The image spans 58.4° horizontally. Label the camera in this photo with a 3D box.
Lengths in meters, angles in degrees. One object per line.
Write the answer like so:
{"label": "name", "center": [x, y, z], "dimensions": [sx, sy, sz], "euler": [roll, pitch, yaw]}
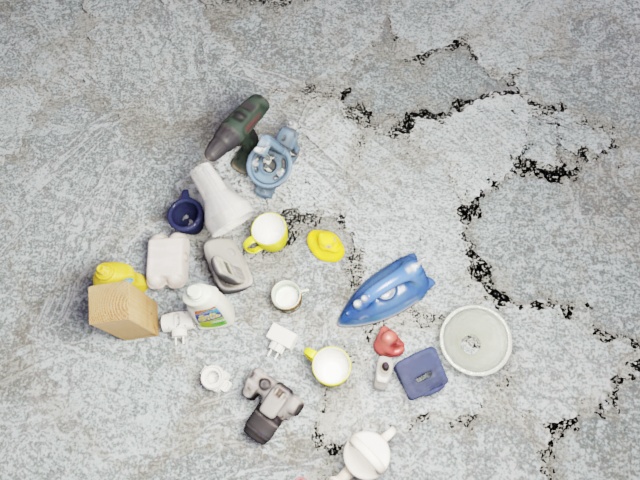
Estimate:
{"label": "camera", "center": [-0.127, 0.385, 1.311], "dimensions": [0.143, 0.101, 0.137], "euler": [32, 75, 13]}

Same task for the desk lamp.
{"label": "desk lamp", "center": [-0.248, -0.091, 1.424], "dimensions": [0.118, 0.213, 0.203], "euler": [-32, 72, -8]}

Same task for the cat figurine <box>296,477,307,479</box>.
{"label": "cat figurine", "center": [-0.090, 0.557, 1.240], "dimensions": [0.128, 0.118, 0.067], "euler": [-10, 70, 0]}

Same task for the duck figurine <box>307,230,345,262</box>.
{"label": "duck figurine", "center": [0.013, 0.005, 1.445], "dimensions": [0.104, 0.086, 0.077], "euler": [34, 76, 14]}

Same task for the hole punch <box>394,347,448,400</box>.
{"label": "hole punch", "center": [0.236, 0.310, 1.324], "dimensions": [0.108, 0.091, 0.101], "euler": [-24, 71, -5]}

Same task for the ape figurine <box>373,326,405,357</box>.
{"label": "ape figurine", "center": [0.163, 0.238, 1.352], "dimensions": [0.076, 0.092, 0.078], "euler": [-16, 71, -3]}

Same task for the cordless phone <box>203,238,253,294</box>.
{"label": "cordless phone", "center": [-0.236, 0.049, 1.389], "dimensions": [0.094, 0.185, 0.147], "euler": [-28, 71, -6]}

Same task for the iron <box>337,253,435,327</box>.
{"label": "iron", "center": [0.150, 0.124, 1.367], "dimensions": [0.258, 0.141, 0.118], "euler": [-32, 72, -8]}

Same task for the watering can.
{"label": "watering can", "center": [0.096, 0.466, 1.222], "dimensions": [0.100, 0.194, 0.173], "euler": [25, 74, 11]}

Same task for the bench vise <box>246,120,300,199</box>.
{"label": "bench vise", "center": [-0.126, -0.233, 1.464], "dimensions": [0.121, 0.220, 0.207], "euler": [6, 71, 5]}

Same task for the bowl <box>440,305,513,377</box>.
{"label": "bowl", "center": [0.361, 0.241, 1.351], "dimensions": [0.167, 0.075, 0.167], "euler": [-1, 71, 3]}

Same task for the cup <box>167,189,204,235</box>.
{"label": "cup", "center": [-0.338, -0.063, 1.482], "dimensions": [0.091, 0.095, 0.118], "euler": [-7, 70, 1]}

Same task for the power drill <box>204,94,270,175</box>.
{"label": "power drill", "center": [-0.204, -0.256, 1.482], "dimensions": [0.075, 0.208, 0.230], "euler": [28, 74, 12]}

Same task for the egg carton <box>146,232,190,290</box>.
{"label": "egg carton", "center": [-0.385, 0.053, 1.457], "dimensions": [0.107, 0.069, 0.150], "euler": [-4, 71, 1]}

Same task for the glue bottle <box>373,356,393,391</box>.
{"label": "glue bottle", "center": [0.144, 0.295, 1.290], "dimensions": [0.037, 0.173, 0.078], "euler": [11, 72, 7]}
